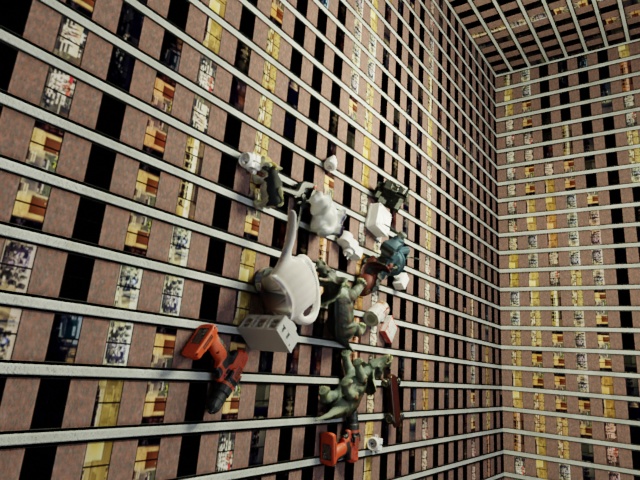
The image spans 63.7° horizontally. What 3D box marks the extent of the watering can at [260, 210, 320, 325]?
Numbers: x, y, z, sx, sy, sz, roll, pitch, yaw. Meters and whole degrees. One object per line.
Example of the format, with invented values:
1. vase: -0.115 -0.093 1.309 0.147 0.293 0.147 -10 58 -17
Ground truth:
1. watering can: -0.092 0.103 1.517 0.103 0.344 0.227 -7 15 36

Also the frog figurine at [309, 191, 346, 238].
1. frog figurine: 0.005 -0.088 1.752 0.157 0.139 0.122 37 -21 -31
